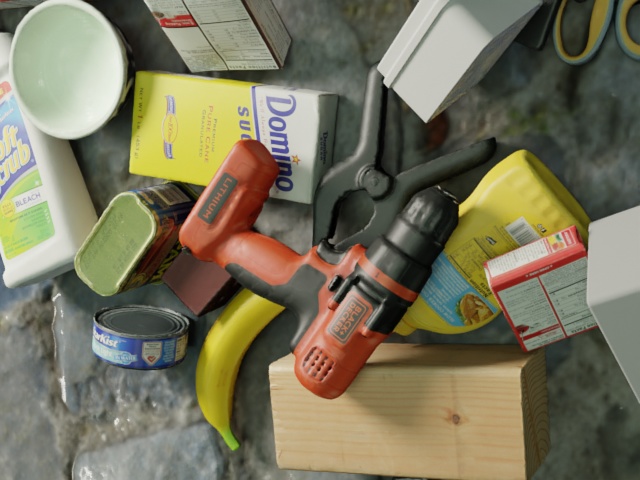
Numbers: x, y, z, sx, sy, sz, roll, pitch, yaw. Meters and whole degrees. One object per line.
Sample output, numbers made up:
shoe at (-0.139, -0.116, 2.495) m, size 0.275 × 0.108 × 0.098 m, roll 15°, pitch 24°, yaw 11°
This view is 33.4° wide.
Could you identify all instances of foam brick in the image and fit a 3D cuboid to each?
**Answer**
foam brick at (-0.091, 0.021, 0.934) m, size 0.051 × 0.053 × 0.078 m, roll 45°, pitch 113°, yaw 8°

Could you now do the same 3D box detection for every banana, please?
banana at (-0.065, 0.091, 0.947) m, size 0.069 × 0.037 × 0.198 m, roll 24°, pitch 110°, yaw -1°

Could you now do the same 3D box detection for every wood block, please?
wood block at (0.072, 0.136, 0.863) m, size 0.206 × 0.090 × 0.091 m, roll -2°, pitch 97°, yaw 24°

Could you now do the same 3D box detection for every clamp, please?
clamp at (0.058, -0.046, 0.857) m, size 0.120 × 0.039 × 0.171 m, roll 30°, pitch 100°, yaw 17°

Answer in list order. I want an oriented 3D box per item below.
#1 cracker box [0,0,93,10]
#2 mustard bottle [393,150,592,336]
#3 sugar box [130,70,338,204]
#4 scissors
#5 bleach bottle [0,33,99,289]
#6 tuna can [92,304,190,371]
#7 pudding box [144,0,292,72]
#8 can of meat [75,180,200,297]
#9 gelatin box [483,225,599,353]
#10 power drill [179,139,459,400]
cracker box at (-0.265, -0.293, 0.949) m, size 0.214 × 0.072 × 0.164 m, roll 0°, pitch 99°, yaw 23°
mustard bottle at (0.114, 0.020, 0.839) m, size 0.192 × 0.058 × 0.096 m, roll -38°, pitch 107°, yaw 25°
sugar box at (-0.076, -0.090, 0.914) m, size 0.176 × 0.048 × 0.093 m, roll 10°, pitch 103°, yaw 23°
scissors at (0.232, -0.218, 0.773) m, size 0.096 × 0.016 × 0.202 m, roll 26°, pitch 109°, yaw 21°
bleach bottle at (-0.286, -0.088, 0.999) m, size 0.103 × 0.068 × 0.251 m, roll -22°, pitch 87°, yaw 25°
tuna can at (-0.161, 0.087, 0.959) m, size 0.086 × 0.086 × 0.034 m, roll 13°, pitch 105°, yaw 21°
pudding box at (-0.085, -0.184, 0.870) m, size 0.090 × 0.113 × 0.039 m, roll 1°, pitch 62°, yaw 23°
can of meat at (-0.158, -0.002, 0.944) m, size 0.057 × 0.083 × 0.102 m, roll 42°, pitch 112°, yaw 13°
gelatin box at (0.171, 0.038, 0.796) m, size 0.073 × 0.030 × 0.089 m, roll -23°, pitch 131°, yaw 13°
power drill at (-0.005, 0.001, 0.826) m, size 0.188 × 0.057 × 0.184 m, roll 38°, pitch 99°, yaw 24°
